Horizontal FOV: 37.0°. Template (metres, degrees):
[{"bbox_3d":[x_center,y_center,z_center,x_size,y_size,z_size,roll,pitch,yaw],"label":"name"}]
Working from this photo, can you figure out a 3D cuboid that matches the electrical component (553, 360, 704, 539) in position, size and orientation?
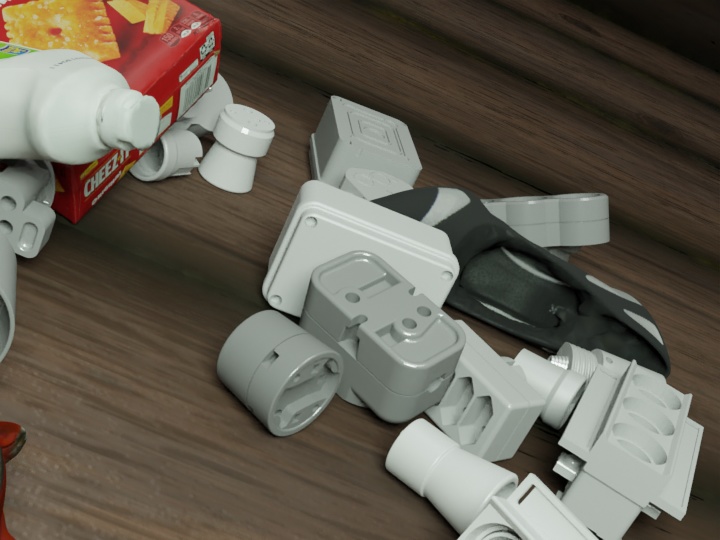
[{"bbox_3d":[0.164,0.112,0.666,0.079,0.063,0.121,32,25,11],"label":"electrical component"}]

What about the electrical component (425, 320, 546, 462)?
[{"bbox_3d":[0.080,0.074,0.678,0.076,0.047,0.083,0,35,-45],"label":"electrical component"}]

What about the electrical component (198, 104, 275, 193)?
[{"bbox_3d":[-0.095,-0.093,0.827,0.045,0.055,0.045,22,25,-11],"label":"electrical component"}]

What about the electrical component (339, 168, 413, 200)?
[{"bbox_3d":[0.013,-0.039,0.831,0.080,0.051,0.080,21,25,-10],"label":"electrical component"}]

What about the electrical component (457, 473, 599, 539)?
[{"bbox_3d":[0.099,0.166,0.492,0.121,0.078,0.063,45,8,35],"label":"electrical component"}]

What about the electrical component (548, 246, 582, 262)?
[{"bbox_3d":[0.171,-0.023,0.948,0.045,0.055,0.045,22,25,-11],"label":"electrical component"}]

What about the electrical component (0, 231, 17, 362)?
[{"bbox_3d":[-0.201,0.011,0.471,0.099,0.099,0.064,11,35,-31],"label":"electrical component"}]

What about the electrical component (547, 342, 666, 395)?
[{"bbox_3d":[0.169,0.079,0.760,0.081,0.043,0.043,22,25,-9],"label":"electrical component"}]

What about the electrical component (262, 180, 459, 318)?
[{"bbox_3d":[0.000,0.000,0.709,0.113,0.078,0.057,21,22,-11],"label":"electrical component"}]

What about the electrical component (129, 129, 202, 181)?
[{"bbox_3d":[-0.143,-0.085,0.785,0.040,0.040,0.046,36,21,20],"label":"electrical component"}]

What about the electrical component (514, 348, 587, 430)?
[{"bbox_3d":[0.122,0.079,0.721,0.046,0.040,0.040,29,24,18],"label":"electrical component"}]

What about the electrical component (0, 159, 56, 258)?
[{"bbox_3d":[-0.209,-0.044,0.615,0.078,0.058,0.057,23,27,-6],"label":"electrical component"}]

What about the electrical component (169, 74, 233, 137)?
[{"bbox_3d":[-0.144,-0.129,0.812,0.074,0.052,0.138,-9,1,37],"label":"electrical component"}]

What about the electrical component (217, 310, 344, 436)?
[{"bbox_3d":[-0.045,0.055,0.587,0.047,0.055,0.055,36,26,29],"label":"electrical component"}]

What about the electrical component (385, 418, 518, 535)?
[{"bbox_3d":[0.047,0.111,0.581,0.065,0.044,0.044,34,25,26],"label":"electrical component"}]

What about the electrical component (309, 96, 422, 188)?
[{"bbox_3d":[0.001,-0.094,0.920,0.078,0.057,0.113,19,25,-16],"label":"electrical component"}]

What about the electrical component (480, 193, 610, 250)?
[{"bbox_3d":[0.138,-0.022,0.895,0.138,0.073,0.052,-3,8,4],"label":"electrical component"}]

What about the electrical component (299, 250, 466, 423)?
[{"bbox_3d":[0.010,0.042,0.641,0.054,0.059,0.095,-25,55,-38],"label":"electrical component"}]
